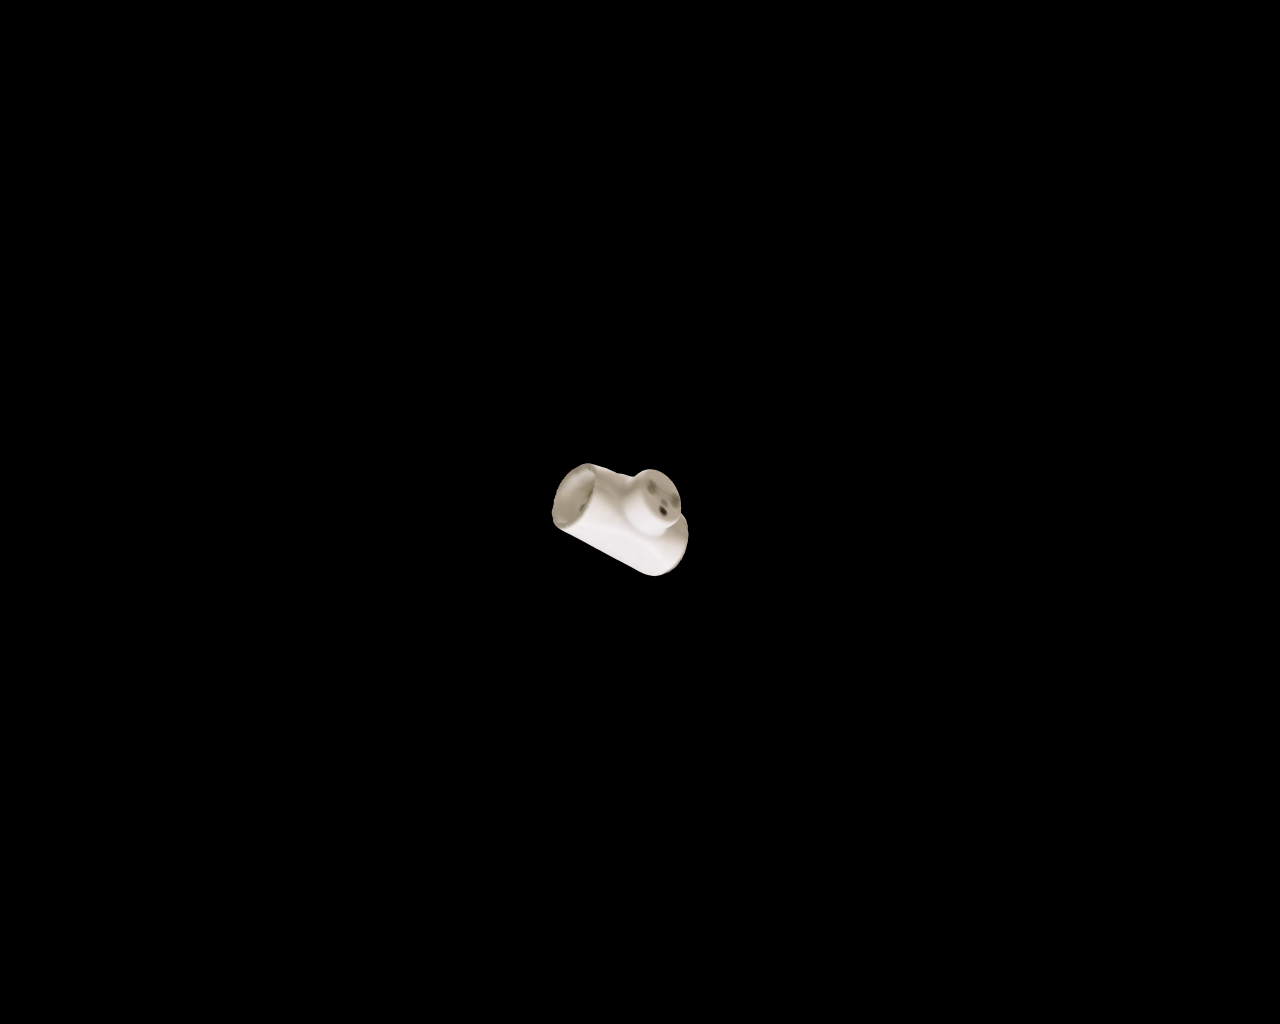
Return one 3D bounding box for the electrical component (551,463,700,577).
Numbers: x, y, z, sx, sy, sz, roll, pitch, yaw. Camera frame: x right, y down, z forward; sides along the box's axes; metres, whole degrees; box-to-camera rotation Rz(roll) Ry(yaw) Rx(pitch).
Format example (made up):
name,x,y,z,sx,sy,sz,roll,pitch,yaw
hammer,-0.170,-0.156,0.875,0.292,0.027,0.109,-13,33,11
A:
name,x,y,z,sx,sy,sz,roll,pitch,yaw
electrical component,0.001,-0.003,0.650,0.077,0.044,0.079,29,-46,-33
